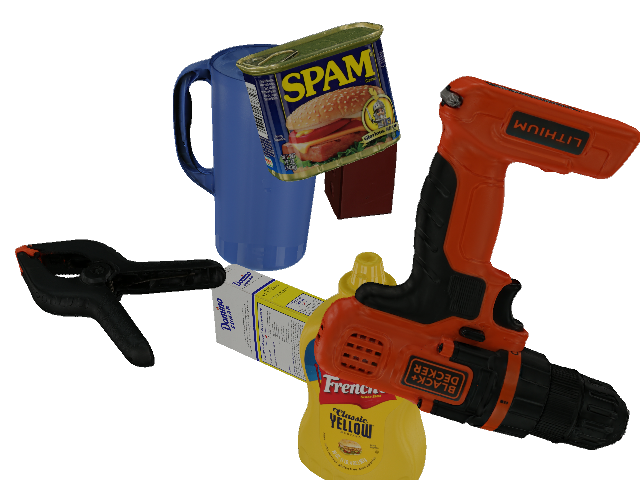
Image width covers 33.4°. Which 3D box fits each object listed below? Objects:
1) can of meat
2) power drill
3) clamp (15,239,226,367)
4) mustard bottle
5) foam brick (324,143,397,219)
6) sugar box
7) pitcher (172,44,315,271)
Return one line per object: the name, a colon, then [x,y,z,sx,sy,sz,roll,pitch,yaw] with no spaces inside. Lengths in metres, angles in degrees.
can of meat: [0.001,-0.097,0.746,0.102,0.084,0.057,-21,22,-17]
power drill: [0.107,0.016,0.589,0.184,0.188,0.057,17,11,-5]
clamp: [-0.164,0.033,0.858,0.172,0.039,0.120,24,39,26]
mustard bottle: [0.032,0.094,0.777,0.096,0.192,0.058,13,32,21]
foam brick: [0.035,-0.066,0.954,0.051,0.078,0.053,-6,34,-12]
sugar box: [-0.039,0.095,1.159,0.176,0.093,0.048,22,38,35]
pitcher: [-0.073,-0.093,1.209,0.144,0.243,0.149,-22,38,-40]
